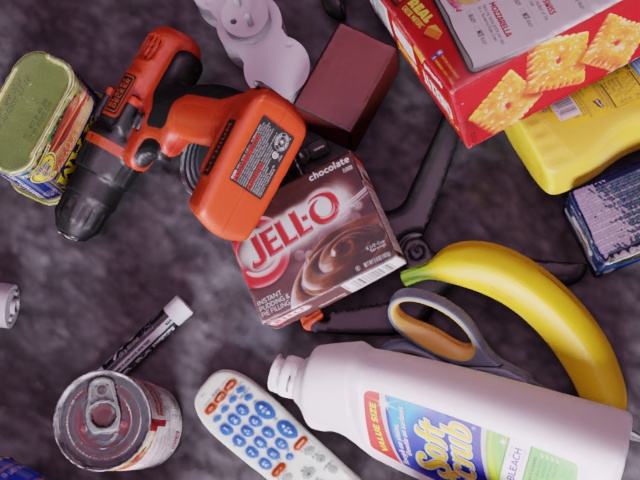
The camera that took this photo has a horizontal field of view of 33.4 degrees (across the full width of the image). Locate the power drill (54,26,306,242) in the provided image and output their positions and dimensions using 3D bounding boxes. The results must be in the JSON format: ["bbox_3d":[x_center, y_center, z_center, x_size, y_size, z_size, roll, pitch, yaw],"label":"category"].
[{"bbox_3d":[-0.110,-0.062,0.785,0.188,0.057,0.184,25,86,44],"label":"power drill"}]

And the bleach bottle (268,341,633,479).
[{"bbox_3d":[0.084,0.134,0.754,0.251,0.068,0.103,14,124,15],"label":"bleach bottle"}]

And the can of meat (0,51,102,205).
[{"bbox_3d":[-0.215,-0.087,0.830,0.057,0.084,0.102,25,82,11],"label":"can of meat"}]

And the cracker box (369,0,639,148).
[{"bbox_3d":[0.160,-0.184,0.789,0.213,0.072,0.164,-28,51,0],"label":"cracker box"}]

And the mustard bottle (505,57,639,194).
[{"bbox_3d":[0.236,-0.111,0.795,0.191,0.058,0.096,-24,53,0],"label":"mustard bottle"}]

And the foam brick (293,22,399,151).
[{"bbox_3d":[0.021,-0.118,0.826,0.051,0.053,0.078,28,82,11],"label":"foam brick"}]

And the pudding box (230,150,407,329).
[{"bbox_3d":[-0.005,0.001,0.778,0.113,0.039,0.090,-26,71,10],"label":"pudding box"}]

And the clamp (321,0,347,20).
[{"bbox_3d":[0.020,-0.273,0.866,0.120,0.039,0.171,-30,76,-2],"label":"clamp"}]

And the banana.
[{"bbox_3d":[0.155,0.059,0.764,0.198,0.037,0.070,38,117,1],"label":"banana"}]

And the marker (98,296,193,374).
[{"bbox_3d":[-0.147,0.090,0.818,0.121,0.020,0.020,-43,77,-4],"label":"marker"}]

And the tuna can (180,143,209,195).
[{"bbox_3d":[-0.064,-0.065,0.815,0.086,0.033,0.086,-18,60,33],"label":"tuna can"}]

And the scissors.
[{"bbox_3d":[0.125,0.109,0.770,0.201,0.016,0.096,37,128,-2],"label":"scissors"}]

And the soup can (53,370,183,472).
[{"bbox_3d":[-0.141,0.131,0.766,0.068,0.102,0.068,-1,78,6],"label":"soup can"}]

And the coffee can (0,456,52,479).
[{"bbox_3d":[-0.186,0.228,0.751,0.140,0.103,0.103,23,82,11],"label":"coffee can"}]

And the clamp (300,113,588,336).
[{"bbox_3d":[0.082,0.015,0.799,0.210,0.036,0.164,-40,81,0],"label":"clamp"}]
